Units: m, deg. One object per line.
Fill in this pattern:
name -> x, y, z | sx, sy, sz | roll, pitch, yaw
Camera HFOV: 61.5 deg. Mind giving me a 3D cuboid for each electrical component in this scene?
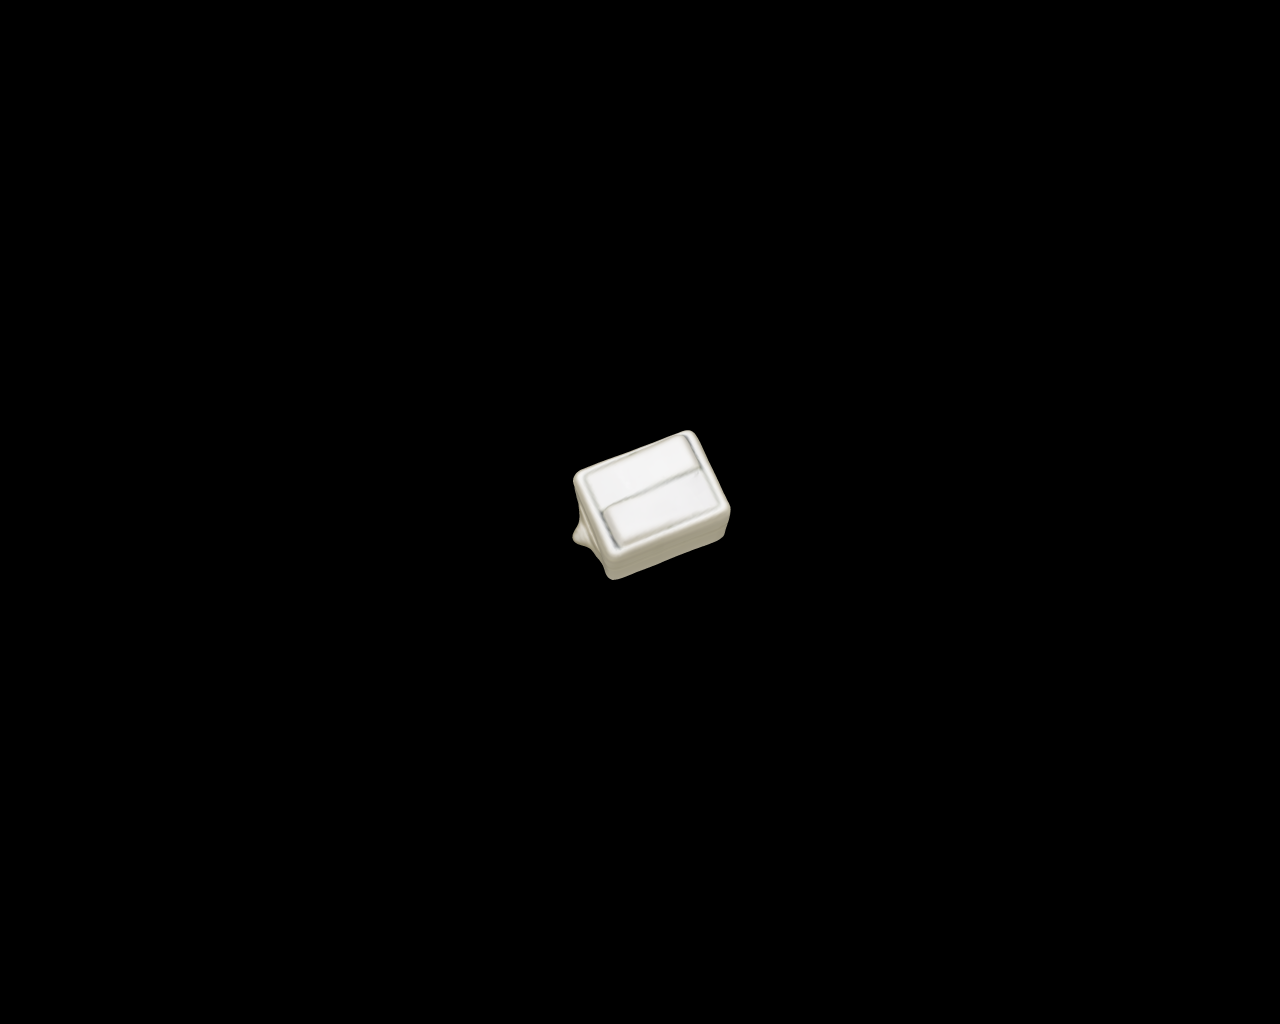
electrical component -> 0.001, -0.003, 0.650 | 0.096, 0.062, 0.061 | -21, -18, -7
